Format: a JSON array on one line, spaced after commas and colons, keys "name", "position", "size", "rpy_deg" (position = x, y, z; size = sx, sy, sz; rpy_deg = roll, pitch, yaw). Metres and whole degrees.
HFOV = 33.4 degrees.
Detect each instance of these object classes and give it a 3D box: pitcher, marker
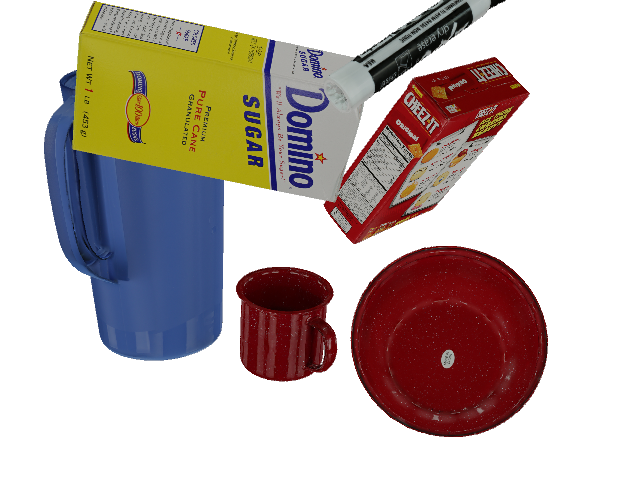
[{"name": "pitcher", "position": [-0.148, -0.023, 0.893], "size": [0.149, 0.243, 0.145], "rpy_deg": [-5, 21, -13]}, {"name": "marker", "position": [0.051, -0.098, 0.494], "size": [0.121, 0.020, 0.020], "rpy_deg": [-37, 16, -22]}]

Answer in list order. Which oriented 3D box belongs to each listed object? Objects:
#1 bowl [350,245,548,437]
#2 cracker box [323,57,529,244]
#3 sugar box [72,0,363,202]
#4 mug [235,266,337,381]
[{"name": "bowl", "position": [0.101, 0.087, 0.854], "size": [0.162, 0.162, 0.055], "rpy_deg": [0, 8, 9]}, {"name": "cracker box", "position": [0.117, -0.104, 1.225], "size": [0.163, 0.072, 0.214], "rpy_deg": [-23, -23, -45]}, {"name": "sugar box", "position": [-0.064, -0.085, 0.678], "size": [0.176, 0.093, 0.048], "rpy_deg": [12, 43, -3]}, {"name": "mug", "position": [-0.028, 0.086, 1.025], "size": [0.117, 0.081, 0.093], "rpy_deg": [26, 33, 37]}]
